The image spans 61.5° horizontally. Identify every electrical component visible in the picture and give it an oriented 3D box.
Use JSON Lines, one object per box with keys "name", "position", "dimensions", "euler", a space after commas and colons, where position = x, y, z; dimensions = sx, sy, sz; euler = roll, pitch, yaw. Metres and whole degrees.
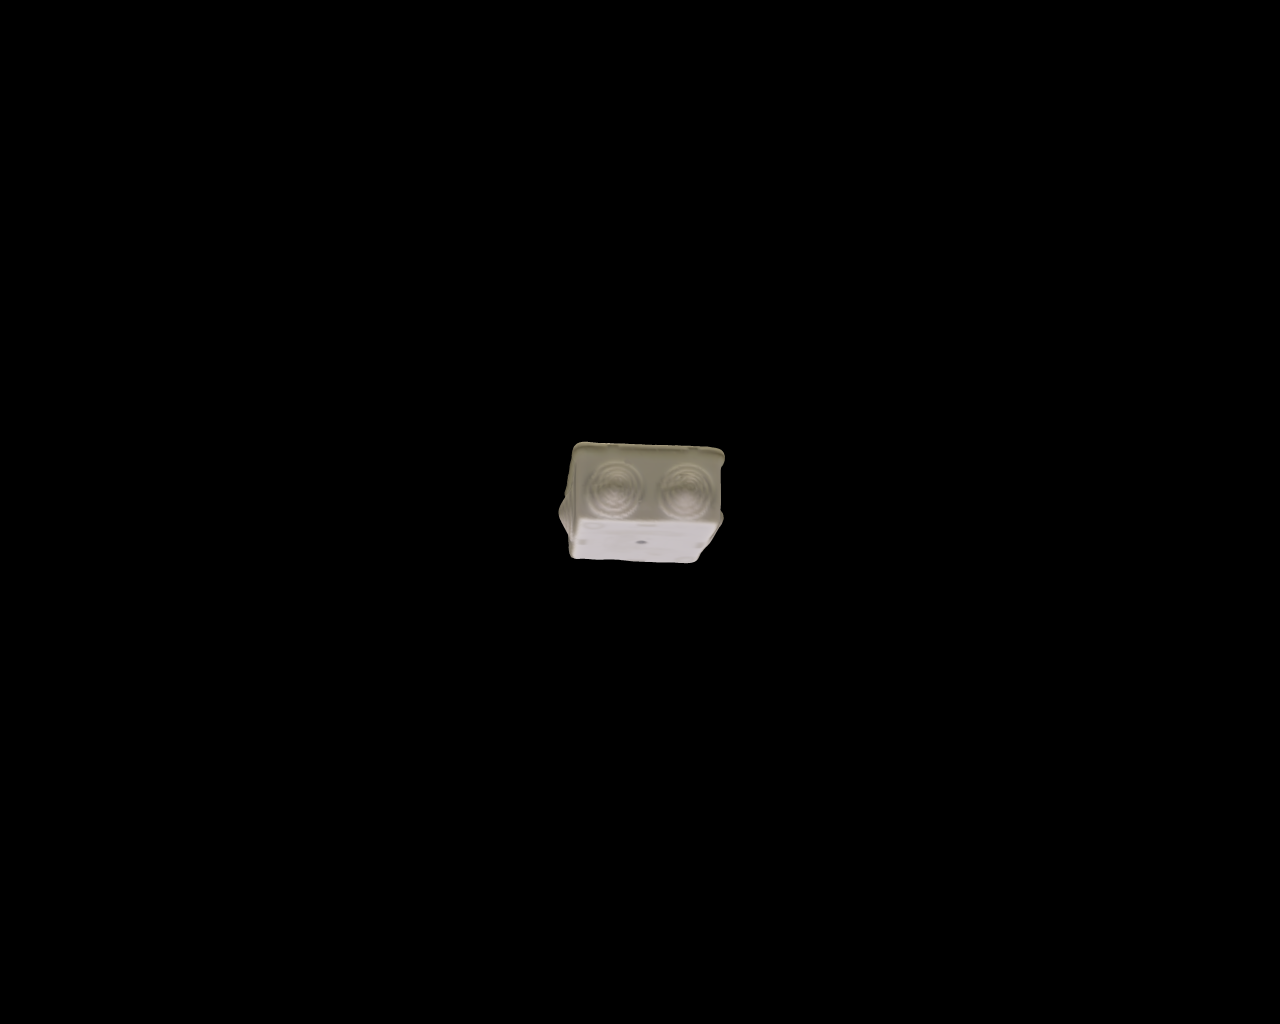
{"name": "electrical component", "position": [0.001, -0.003, 0.650], "dimensions": [0.100, 0.048, 0.099], "euler": [2, -19, -7]}
